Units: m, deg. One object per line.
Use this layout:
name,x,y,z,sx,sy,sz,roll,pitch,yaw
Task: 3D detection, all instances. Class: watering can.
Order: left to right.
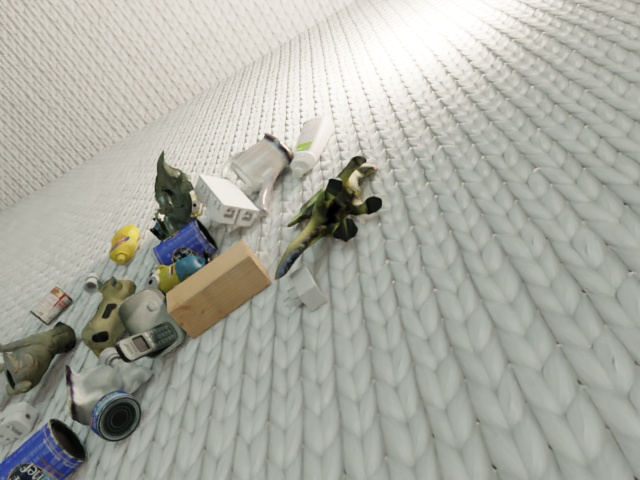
watering can,-0.167,-0.199,1.511,0.353,0.225,0.102,40,-11,47

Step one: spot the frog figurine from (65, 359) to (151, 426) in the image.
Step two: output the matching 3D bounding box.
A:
frog figurine,-0.429,0.303,1.056,0.160,0.122,0.138,-6,9,-26

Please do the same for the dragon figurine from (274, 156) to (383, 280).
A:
dragon figurine,0.004,-0.058,1.157,0.416,0.121,0.241,-43,11,-22
